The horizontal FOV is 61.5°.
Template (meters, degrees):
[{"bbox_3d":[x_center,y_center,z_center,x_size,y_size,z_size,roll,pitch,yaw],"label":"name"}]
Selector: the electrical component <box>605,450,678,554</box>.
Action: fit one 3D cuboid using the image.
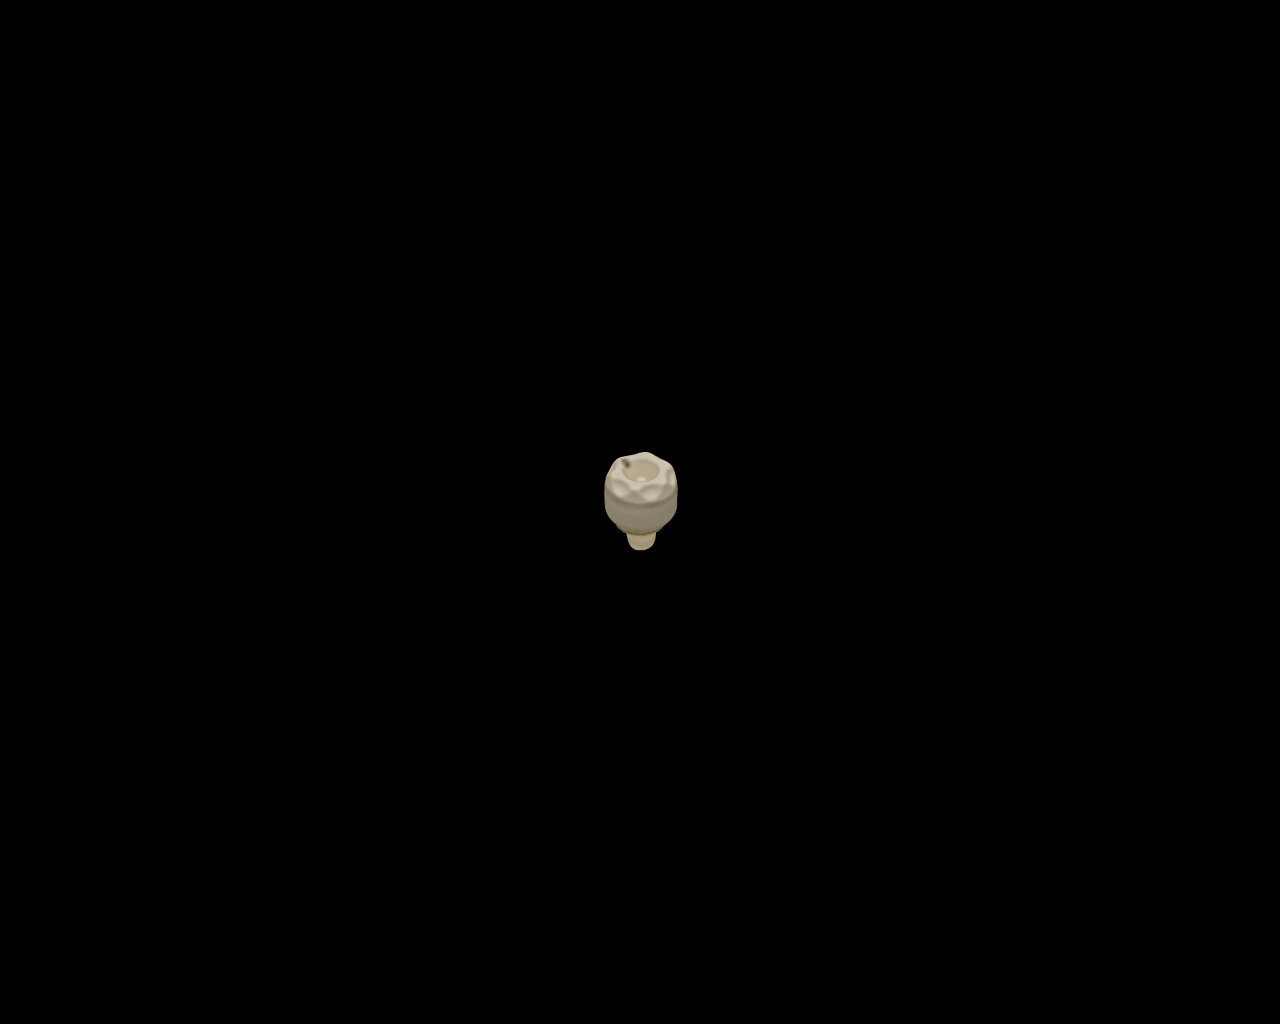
[{"bbox_3d":[0.001,-0.003,0.650,0.043,0.062,0.043,0,40,0],"label":"electrical component"}]
